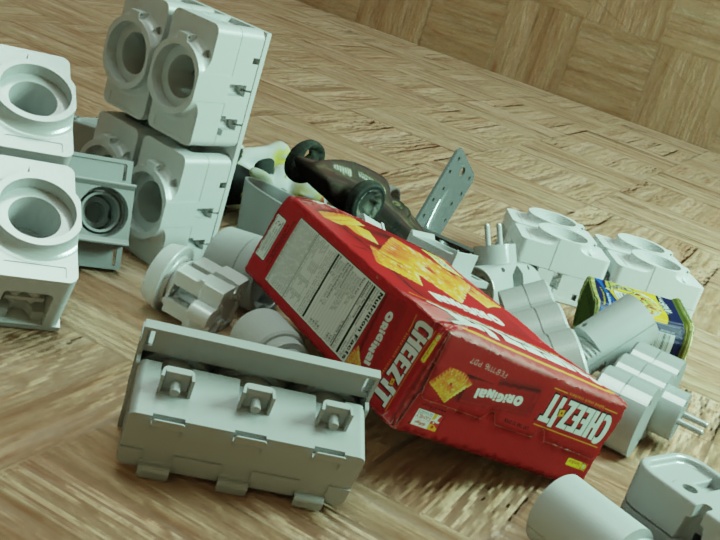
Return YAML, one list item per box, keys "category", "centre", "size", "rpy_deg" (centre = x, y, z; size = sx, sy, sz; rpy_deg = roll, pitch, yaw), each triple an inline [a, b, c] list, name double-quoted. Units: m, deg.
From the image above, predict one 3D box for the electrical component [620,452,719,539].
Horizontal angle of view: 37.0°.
- category: "electrical component"
  centre: [0.186, 0.149, 0.577]
  size: [0.054, 0.059, 0.095]
  rpy_deg: [1, 24, -41]

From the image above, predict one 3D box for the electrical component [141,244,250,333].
- category: "electrical component"
  centre: [-0.113, 0.013, 0.724]
  size: [0.055, 0.048, 0.066]
  rpy_deg: [29, 20, 10]

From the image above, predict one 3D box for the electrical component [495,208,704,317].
- category: "electrical component"
  centre: [0.235, -0.004, 1.074]
  size: [0.186, 0.060, 0.105]
  rpy_deg: [16, 18, -7]

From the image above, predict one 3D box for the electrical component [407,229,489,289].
- category: "electrical component"
  centre: [0.056, 0.006, 0.868]
  size: [0.081, 0.063, 0.042]
  rpy_deg: [28, 9, 28]

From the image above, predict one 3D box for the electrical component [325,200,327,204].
- category: "electrical component"
  centre: [-0.048, -0.069, 1.025]
  size: [0.040, 0.046, 0.040]
  rpy_deg: [16, 18, -5]

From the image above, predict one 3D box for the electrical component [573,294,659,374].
- category: "electrical component"
  centre: [0.189, 0.058, 0.845]
  size: [0.081, 0.043, 0.043]
  rpy_deg: [-31, 34, -9]

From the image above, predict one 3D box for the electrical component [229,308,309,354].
- category: "electrical component"
  centre: [-0.051, 0.055, 0.664]
  size: [0.040, 0.040, 0.078]
  rpy_deg: [5, 22, -34]

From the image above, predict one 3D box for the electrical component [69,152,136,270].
- category: "electrical component"
  centre: [-0.228, -0.046, 0.755]
  size: [0.121, 0.078, 0.063]
  rpy_deg: [8, -1, -28]

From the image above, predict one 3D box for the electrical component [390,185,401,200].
- category: "electrical component"
  centre: [-0.004, -0.078, 1.097]
  size: [0.081, 0.043, 0.043]
  rpy_deg: [24, 19, 21]

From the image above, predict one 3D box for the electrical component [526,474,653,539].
- category: "electrical component"
  centre: [0.130, 0.147, 0.558]
  size: [0.043, 0.043, 0.081]
  rpy_deg: [1, 24, -41]

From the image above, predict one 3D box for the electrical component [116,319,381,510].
- category: "electrical component"
  centre: [-0.059, 0.076, 0.552]
  size: [0.121, 0.078, 0.063]
  rpy_deg: [14, 40, -12]

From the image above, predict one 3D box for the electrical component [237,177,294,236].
- category: "electrical component"
  centre: [-0.055, -0.035, 0.886]
  size: [0.099, 0.064, 0.099]
  rpy_deg: [16, 17, -5]

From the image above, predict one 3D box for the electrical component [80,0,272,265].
- category: "electrical component"
  centre: [-0.148, -0.107, 0.813]
  size: [0.105, 0.186, 0.060]
  rpy_deg: [30, 21, 33]

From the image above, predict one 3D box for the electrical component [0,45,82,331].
- category: "electrical component"
  centre: [-0.234, -0.061, 0.662]
  size: [0.105, 0.060, 0.186]
  rpy_deg: [8, 51, -28]

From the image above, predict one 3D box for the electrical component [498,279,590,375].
- category: "electrical component"
  centre: [0.118, 0.058, 0.799]
  size: [0.074, 0.052, 0.138]
  rpy_deg: [-15, 23, 3]

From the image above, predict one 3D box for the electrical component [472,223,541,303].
- category: "electrical component"
  centre: [0.118, -0.002, 0.934]
  size: [0.043, 0.079, 0.077]
  rpy_deg: [-4, 0, 41]

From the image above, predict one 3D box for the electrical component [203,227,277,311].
- category: "electrical component"
  centre: [-0.083, -0.001, 0.779]
  size: [0.047, 0.055, 0.055]
  rpy_deg: [21, 18, 23]

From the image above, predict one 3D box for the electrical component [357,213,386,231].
- category: "electrical component"
  centre: [0.000, 0.000, 0.831]
  size: [0.057, 0.078, 0.058]
  rpy_deg: [30, 28, -30]

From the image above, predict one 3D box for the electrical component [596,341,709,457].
- category: "electrical component"
  centre: [0.211, 0.097, 0.766]
  size: [0.074, 0.052, 0.138]
  rpy_deg: [26, 19, 23]

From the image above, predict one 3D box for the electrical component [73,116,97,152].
- category: "electrical component"
  centre: [-0.214, -0.099, 0.944]
  size: [0.096, 0.061, 0.062]
  rpy_deg: [19, 18, 26]
